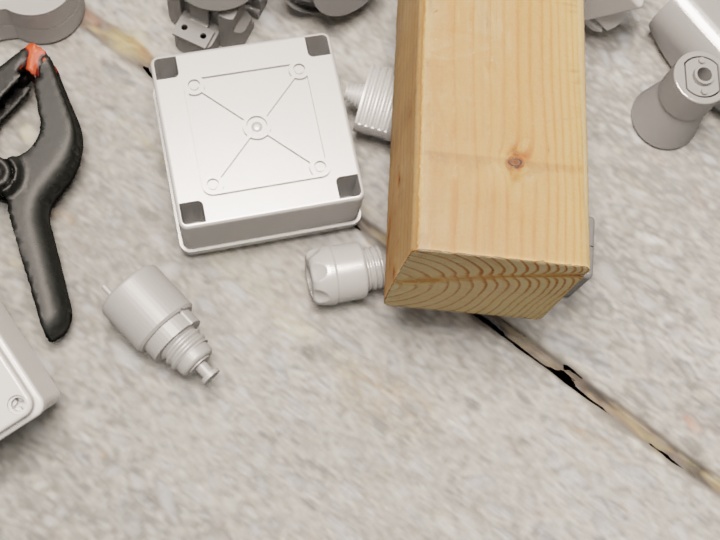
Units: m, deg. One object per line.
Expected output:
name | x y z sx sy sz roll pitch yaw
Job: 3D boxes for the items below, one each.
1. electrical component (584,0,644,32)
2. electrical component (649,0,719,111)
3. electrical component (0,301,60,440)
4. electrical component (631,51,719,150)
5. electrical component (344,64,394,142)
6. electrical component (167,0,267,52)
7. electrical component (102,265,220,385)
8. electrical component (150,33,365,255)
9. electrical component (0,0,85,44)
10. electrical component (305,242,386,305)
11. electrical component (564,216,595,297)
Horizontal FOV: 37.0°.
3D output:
electrical component | 0.149 -0.176 0.679 0.076 0.083 0.047 31 69 -37
electrical component | 0.241 -0.153 0.692 0.079 0.044 0.077 -36 81 -14
electrical component | -0.234 0.055 0.564 0.109 0.056 0.108 -33 91 -3
electrical component | 0.200 -0.106 0.664 0.044 0.065 0.044 2 74 -6
electrical component | 0.030 -0.097 0.656 0.081 0.043 0.043 16 74 -1
electrical component | -0.088 -0.175 0.658 0.058 0.057 0.078 25 74 1
electrical component | -0.110 0.033 0.607 0.040 0.040 0.078 -42 82 -15
electrical component | -0.061 -0.074 0.633 0.109 0.056 0.108 -10 76 -9
electrical component | -0.237 -0.167 0.631 0.138 0.073 0.052 -9 76 -8
electrical component | 0.000 0.000 0.630 0.061 0.035 0.035 -9 76 -11
electrical component | 0.093 -0.030 0.642 0.083 0.047 0.075 7 73 -4
